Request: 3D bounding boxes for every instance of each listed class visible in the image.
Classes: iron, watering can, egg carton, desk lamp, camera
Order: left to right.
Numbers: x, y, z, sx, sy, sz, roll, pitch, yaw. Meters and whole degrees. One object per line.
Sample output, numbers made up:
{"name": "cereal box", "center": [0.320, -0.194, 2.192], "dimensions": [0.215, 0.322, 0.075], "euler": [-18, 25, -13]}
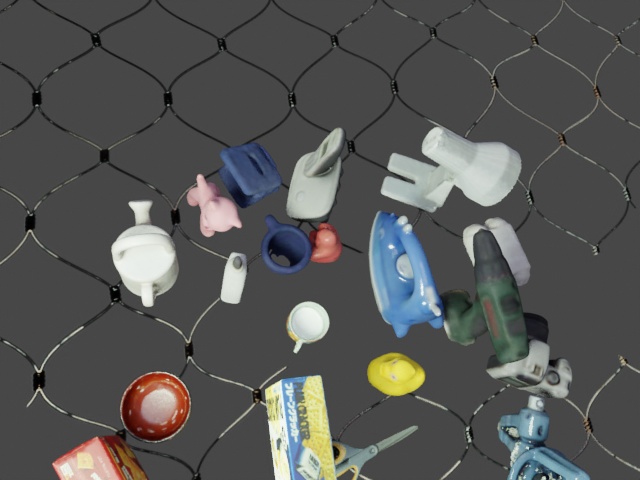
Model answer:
{"name": "watering can", "center": [-0.293, 0.019, 0.951], "dimensions": [0.101, 0.194, 0.173], "euler": [-27, 79, -19]}
{"name": "iron", "center": [0.163, 0.043, 1.071], "dimensions": [0.119, 0.141, 0.258], "euler": [-12, 75, -15]}
{"name": "desk lamp", "center": [0.249, -0.133, 1.108], "dimensions": [0.203, 0.213, 0.118], "euler": [18, 69, -6]}
{"name": "egg carton", "center": [0.353, 0.032, 1.154], "dimensions": [0.107, 0.069, 0.150], "euler": [-18, 77, -17]}
{"name": "camera", "center": [0.411, 0.215, 1.090], "dimensions": [0.143, 0.100, 0.137], "euler": [22, 69, -4]}

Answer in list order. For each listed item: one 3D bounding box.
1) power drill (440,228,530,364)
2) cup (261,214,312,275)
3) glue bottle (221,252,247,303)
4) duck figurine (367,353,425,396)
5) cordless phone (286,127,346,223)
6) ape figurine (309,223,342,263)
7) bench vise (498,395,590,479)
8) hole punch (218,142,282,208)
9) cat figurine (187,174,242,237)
{"name": "power drill", "center": [0.291, 0.114, 1.039], "dimensions": [0.076, 0.208, 0.229], "euler": [-15, 76, -16]}
{"name": "cup", "center": [-0.074, 0.017, 1.053], "dimensions": [0.092, 0.095, 0.117], "euler": [-27, 79, -19]}
{"name": "glue bottle", "center": [-0.145, 0.056, 0.983], "dimensions": [0.037, 0.173, 0.078], "euler": [9, 70, -9]}
{"name": "duck figurine", "center": [0.145, 0.239, 1.032], "dimensions": [0.104, 0.086, 0.077], "euler": [9, 70, -9]}
{"name": "cordless phone", "center": [0.001, -0.119, 1.065], "dimensions": [0.094, 0.185, 0.147], "euler": [11, 70, -8]}
{"name": "ape figurine", "center": [0.010, 0.004, 1.077], "dimensions": [0.076, 0.092, 0.078], "euler": [41, 69, 3]}
{"name": "bench vise", "center": [0.371, 0.372, 0.966], "dimensions": [0.122, 0.219, 0.207], "euler": [-9, 74, -15]}
{"name": "hole punch", "center": [-0.132, -0.133, 1.092], "dimensions": [0.101, 0.091, 0.108], "euler": [-31, 81, -19]}
{"name": "cat figurine", "center": [-0.192, -0.061, 1.041], "dimensions": [0.067, 0.117, 0.128], "euler": [-25, 79, -18]}
